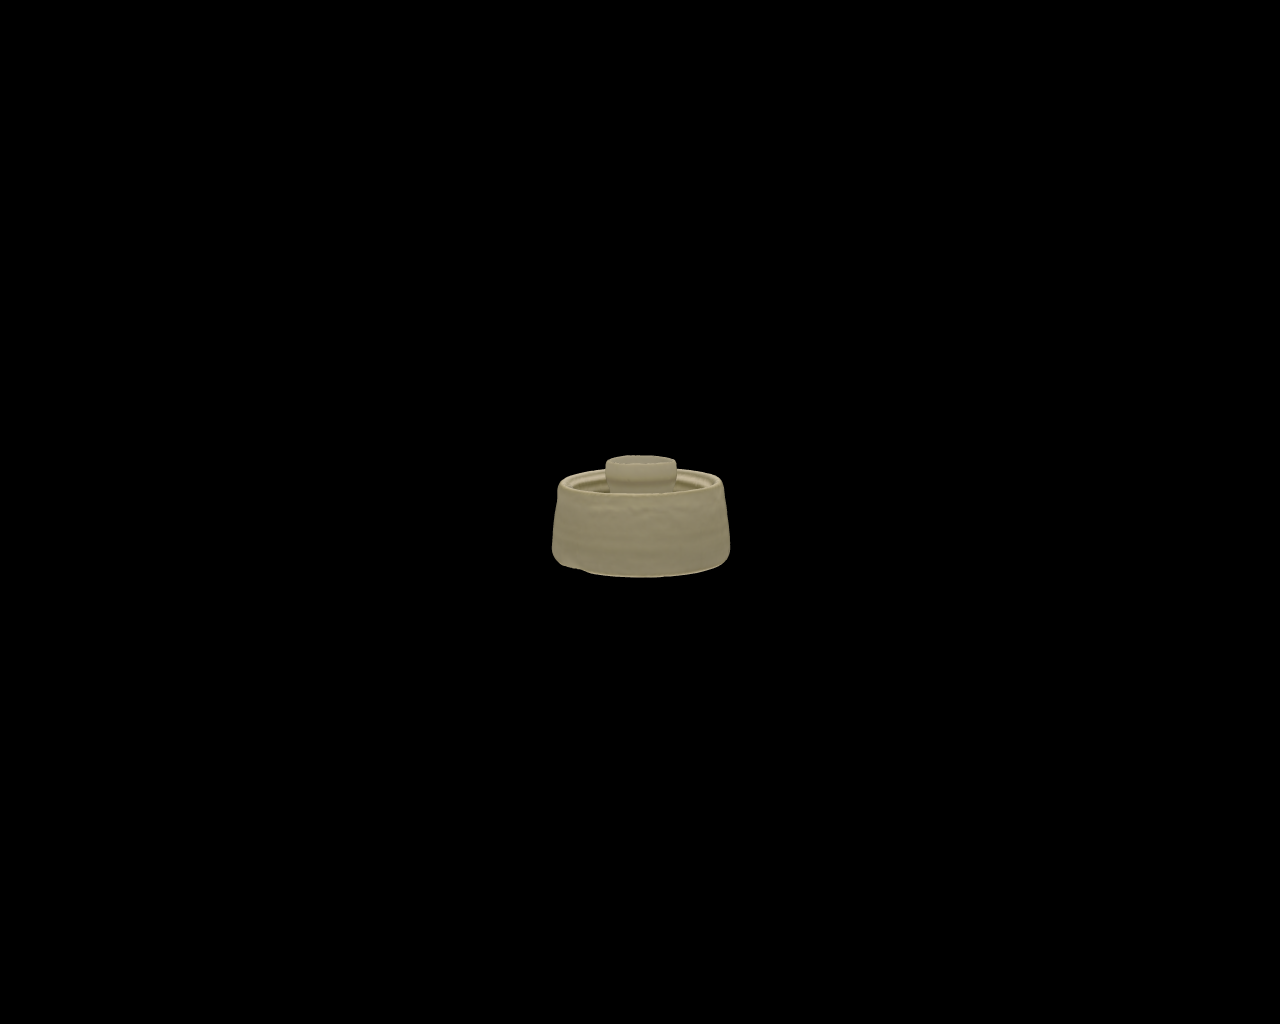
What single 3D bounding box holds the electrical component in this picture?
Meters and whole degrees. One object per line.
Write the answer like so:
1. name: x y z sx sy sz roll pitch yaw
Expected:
1. electrical component: 0.001 -0.003 0.650 0.108 0.060 0.108 0 11 0
